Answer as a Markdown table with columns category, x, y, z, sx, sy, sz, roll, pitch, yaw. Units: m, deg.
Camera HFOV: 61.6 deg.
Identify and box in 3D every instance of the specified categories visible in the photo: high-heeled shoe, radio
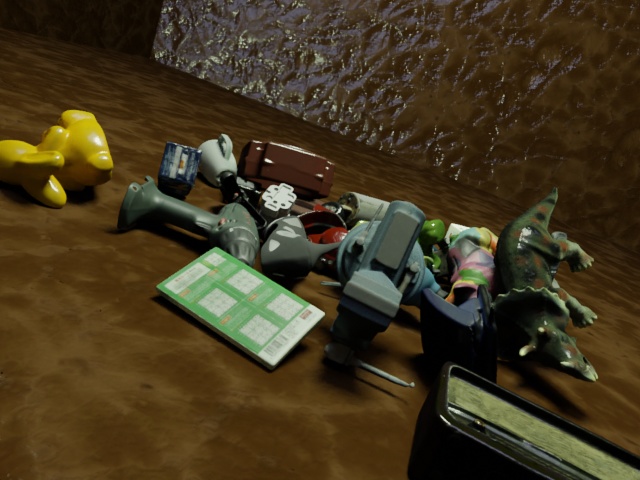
| category | x | y | z | sx | sy | sz | roll | pitch | yaw |
| --- | --- | --- | --- | --- | --- | --- | --- | --- | --- |
| high-heeled shoe | -0.073 | 0.017 | 0.817 | 0.145 | 0.086 | 0.249 | -14 | 9 | -33 |
| radio | 0.205 | 0.218 | 0.515 | 0.230 | 0.073 | 0.131 | 24 | 17 | 15 |

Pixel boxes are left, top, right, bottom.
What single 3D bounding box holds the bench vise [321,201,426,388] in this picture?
| category | x | y | z | sx | sy | sz | roll | pitch | yaw |
| --- | --- | --- | --- | --- | --- | --- | --- | --- | --- |
| bench vise | 0.068 | 0.067 | 0.714 | 0.129 | 0.223 | 0.240 | 15 | -14 | 0 |

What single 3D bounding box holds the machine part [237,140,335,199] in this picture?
| category | x | y | z | sx | sy | sz | roll | pitch | yaw |
| --- | --- | --- | --- | --- | --- | --- | --- | --- | --- |
| machine part | -0.080 | -0.155 | 1.205 | 0.201 | 0.087 | 0.201 | 12 | -2 | -16 |

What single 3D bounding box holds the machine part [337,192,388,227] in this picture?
| category | x | y | z | sx | sy | sz | roll | pitch | yaw |
| --- | --- | --- | --- | --- | --- | --- | --- | --- | --- |
| machine part | 0.121 | -0.058 | 1.237 | 0.243 | 0.079 | 0.079 | 10 | 20 | -40 |

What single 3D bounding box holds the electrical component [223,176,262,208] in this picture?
| category | x | y | z | sx | sy | sz | roll | pitch | yaw |
| --- | --- | --- | --- | --- | --- | --- | --- | --- | --- |
| electrical component | -0.162 | -0.104 | 1.136 | 0.075 | 0.047 | 0.119 | 18 | 19 | -8 |

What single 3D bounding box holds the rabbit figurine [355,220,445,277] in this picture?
| category | x | y | z | sx | sy | sz | roll | pitch | yaw |
| --- | --- | --- | --- | --- | --- | --- | --- | --- | --- |
| rabbit figurine | 0.132 | 0.017 | 0.988 | 0.159 | 0.121 | 0.170 | 25 | 33 | 28 |

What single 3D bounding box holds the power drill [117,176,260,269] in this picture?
| category | x | y | z | sx | sy | sz | roll | pitch | yaw |
| --- | --- | --- | --- | --- | --- | --- | --- | --- | --- |
| power drill | -0.189 | -0.024 | 0.810 | 0.207 | 0.086 | 0.232 | 14 | 16 | -6 |

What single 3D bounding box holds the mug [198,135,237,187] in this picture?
| category | x | y | z | sx | sy | sz | roll | pitch | yaw |
| --- | --- | --- | --- | --- | --- | --- | --- | --- | --- |
| mug | -0.219 | -0.171 | 1.193 | 0.080 | 0.109 | 0.107 | 13 | 31 | -39 |

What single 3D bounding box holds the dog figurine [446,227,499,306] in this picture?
| category | x | y | z | sx | sy | sz | roll | pitch | yaw |
| --- | --- | --- | --- | --- | --- | --- | --- | --- | --- |
| dog figurine | 0.258 | 0.069 | 0.943 | 0.219 | 0.108 | 0.192 | -8 | 58 | -46 |

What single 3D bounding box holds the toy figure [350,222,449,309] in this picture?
| category | x | y | z | sx | sy | sz | roll | pitch | yaw |
| --- | --- | --- | --- | --- | --- | --- | --- | --- | --- |
| toy figure | 0.118 | 0.041 | 0.841 | 0.180 | 0.089 | 0.082 | 40 | 60 | 15 |

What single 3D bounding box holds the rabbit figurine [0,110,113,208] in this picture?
| category | x | y | z | sx | sy | sz | roll | pitch | yaw |
| --- | --- | --- | --- | --- | --- | --- | --- | --- | --- |
| rabbit figurine | -0.417 | -0.115 | 0.828 | 0.173 | 0.121 | 0.163 | -7 | 38 | -28 |

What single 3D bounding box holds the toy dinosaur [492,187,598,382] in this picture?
| category | x | y | z | sx | sy | sz | roll | pitch | yaw |
| --- | --- | --- | --- | --- | --- | --- | --- | --- | --- |
| toy dinosaur | 0.344 | 0.047 | 0.873 | 0.192 | 0.131 | 0.405 | 28 | 50 | -31 |

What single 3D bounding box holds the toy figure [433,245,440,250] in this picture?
| category | x | y | z | sx | sy | sz | roll | pitch | yaw |
| --- | --- | --- | --- | --- | --- | --- | --- | --- | --- |
| toy figure | 0.243 | 0.036 | 1.136 | 0.154 | 0.064 | 0.058 | 19 | -22 | -19 |

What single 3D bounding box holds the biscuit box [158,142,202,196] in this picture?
| category | x | y | z | sx | sy | sz | roll | pitch | yaw |
| --- | --- | --- | --- | --- | --- | --- | --- | --- | --- |
| biscuit box | -0.249 | -0.119 | 0.942 | 0.059 | 0.062 | 0.203 | 13 | -5 | -16 |

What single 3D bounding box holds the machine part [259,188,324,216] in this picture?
| category | x | y | z | sx | sy | sz | roll | pitch | yaw |
| --- | --- | --- | --- | --- | --- | --- | --- | --- | --- |
| machine part | -0.040 | -0.056 | 1.109 | 0.179 | 0.056 | 0.179 | 17 | 16 | -5 |

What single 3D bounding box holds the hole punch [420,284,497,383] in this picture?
| category | x | y | z | sx | sy | sz | roll | pitch | yaw |
| --- | --- | --- | --- | --- | --- | --- | --- | --- | --- |
| hole punch | 0.178 | 0.126 | 0.689 | 0.092 | 0.142 | 0.116 | -1 | 24 | 6 |

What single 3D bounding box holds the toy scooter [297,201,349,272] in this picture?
| category | x | y | z | sx | sy | sz | roll | pitch | yaw |
| --- | --- | --- | --- | --- | --- | --- | --- | --- | --- |
| toy scooter | -0.002 | -0.003 | 0.952 | 0.135 | 0.075 | 0.184 | -9 | 39 | -17 |

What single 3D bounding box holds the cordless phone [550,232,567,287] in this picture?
| category | x | y | z | sx | sy | sz | roll | pitch | yaw |
| --- | --- | --- | --- | --- | --- | --- | --- | --- | --- |
| cordless phone | 0.446 | 0.071 | 1.045 | 0.146 | 0.184 | 0.089 | 4 | 19 | -41 |

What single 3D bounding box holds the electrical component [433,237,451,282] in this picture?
| category | x | y | z | sx | sy | sz | roll | pitch | yaw |
| --- | --- | --- | --- | --- | --- | --- | --- | --- | --- |
| electrical component | 0.255 | 0.039 | 1.082 | 0.078 | 0.102 | 0.045 | -7 | -5 | -24 |
